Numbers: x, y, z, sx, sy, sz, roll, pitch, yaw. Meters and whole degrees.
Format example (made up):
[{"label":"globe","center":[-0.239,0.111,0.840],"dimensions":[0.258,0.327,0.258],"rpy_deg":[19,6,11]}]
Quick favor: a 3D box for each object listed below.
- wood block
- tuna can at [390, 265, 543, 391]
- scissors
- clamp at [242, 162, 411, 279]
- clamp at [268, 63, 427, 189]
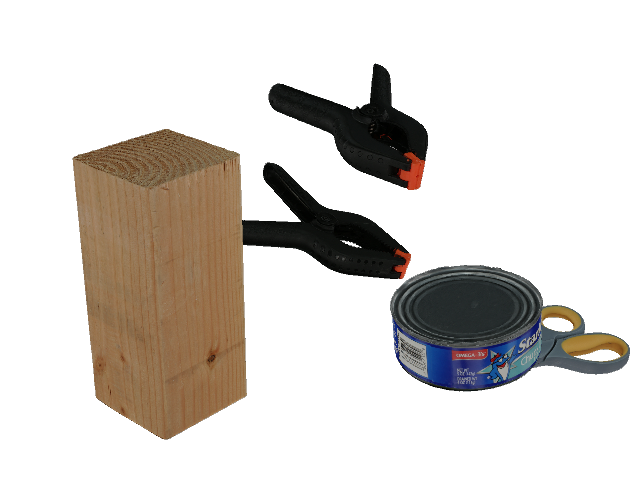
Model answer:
[{"label":"wood block","center":[-0.118,0.032,0.812],"dimensions":[0.090,0.206,0.090],"rpy_deg":[22,32,38]},{"label":"tuna can","center":[0.084,0.049,0.611],"dimensions":[0.086,0.034,0.086],"rpy_deg":[-5,28,2]},{"label":"scissors","center":[0.169,0.088,0.908],"dimensions":[0.201,0.016,0.096],"rpy_deg":[0,31,-21]},{"label":"clamp","center":[-0.007,-0.007,1.154],"dimensions":[0.210,0.036,0.164],"rpy_deg":[27,36,14]},{"label":"clamp","center":[0.030,-0.100,0.925],"dimensions":[0.120,0.039,0.171],"rpy_deg":[-14,39,-13]}]
